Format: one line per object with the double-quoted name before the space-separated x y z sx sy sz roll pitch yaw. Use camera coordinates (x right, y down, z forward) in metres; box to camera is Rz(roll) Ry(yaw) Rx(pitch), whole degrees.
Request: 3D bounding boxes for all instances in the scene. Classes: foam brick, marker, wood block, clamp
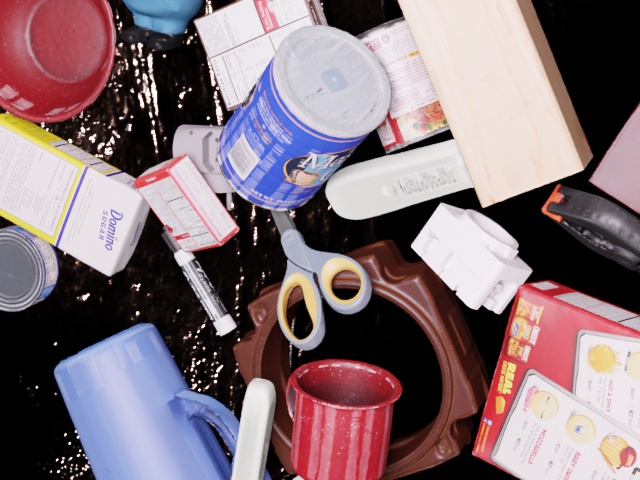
"foam brick" 0.265 -0.069 0.879 0.053 0.051 0.078 34 108 10
"marker" -0.120 0.038 1.042 0.020 0.020 0.121 -31 90 21
"wood block" 0.143 -0.143 0.884 0.090 0.090 0.206 -21 94 21
"clamp" 0.267 0.011 0.884 0.172 0.120 0.039 33 75 30

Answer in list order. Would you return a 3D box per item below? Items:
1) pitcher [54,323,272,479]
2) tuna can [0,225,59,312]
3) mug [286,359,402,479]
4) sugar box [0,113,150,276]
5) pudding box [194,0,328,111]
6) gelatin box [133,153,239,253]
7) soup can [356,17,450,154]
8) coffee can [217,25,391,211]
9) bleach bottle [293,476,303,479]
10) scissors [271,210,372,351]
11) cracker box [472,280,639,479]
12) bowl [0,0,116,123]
"pitcher" -0.151 0.204 1.030 0.149 0.145 0.243 -25 89 -16
"tuna can" -0.312 0.028 1.095 0.086 0.033 0.086 3 101 17
"mug" 0.010 0.152 0.902 0.117 0.093 0.081 22 115 43
"sugar box" -0.257 -0.047 1.058 0.176 0.048 0.093 28 108 7
"pudding box" -0.047 -0.178 0.967 0.114 0.039 0.090 -19 95 22
"gelatin box" -0.124 -0.032 0.996 0.089 0.030 0.073 55 149 -15
"soup can" 0.070 -0.134 0.921 0.069 0.068 0.102 -21 93 20
"coffee can" -0.017 -0.100 0.905 0.103 0.102 0.141 50 145 4
"bleach bottle" -0.032 0.316 0.983 0.068 0.102 0.251 17 127 9
"scissors" -0.006 0.001 0.939 0.096 0.016 0.202 -20 55 20
"cracker box" 0.248 0.145 0.881 0.214 0.071 0.164 23 108 35
"bowl" -0.256 -0.195 1.022 0.162 0.055 0.162 4 102 17
